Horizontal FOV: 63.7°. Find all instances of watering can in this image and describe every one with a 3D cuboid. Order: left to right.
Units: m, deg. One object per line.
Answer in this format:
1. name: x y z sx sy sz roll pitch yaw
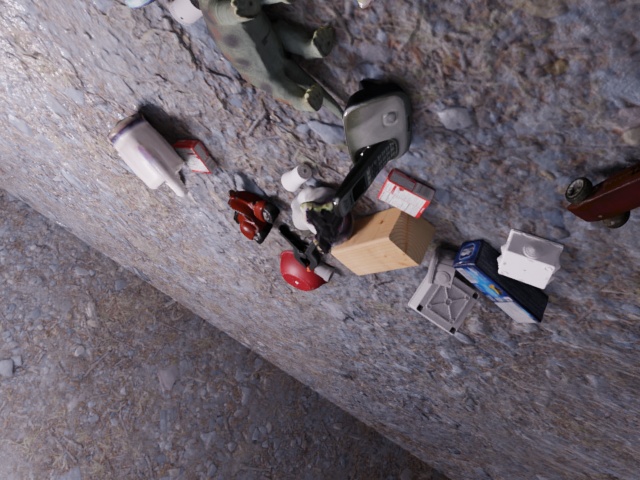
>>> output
1. watering can: -0.403 -0.193 1.249 0.104 0.222 0.348 -42 14 -9

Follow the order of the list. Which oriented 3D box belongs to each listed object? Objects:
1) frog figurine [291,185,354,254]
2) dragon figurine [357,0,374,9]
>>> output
1. frog figurine: 0.003 -0.056 1.103 0.136 0.122 0.161 45 4 -16
2. dragon figurine: 0.068 -0.374 0.430 0.244 0.124 0.401 30 -25 20
